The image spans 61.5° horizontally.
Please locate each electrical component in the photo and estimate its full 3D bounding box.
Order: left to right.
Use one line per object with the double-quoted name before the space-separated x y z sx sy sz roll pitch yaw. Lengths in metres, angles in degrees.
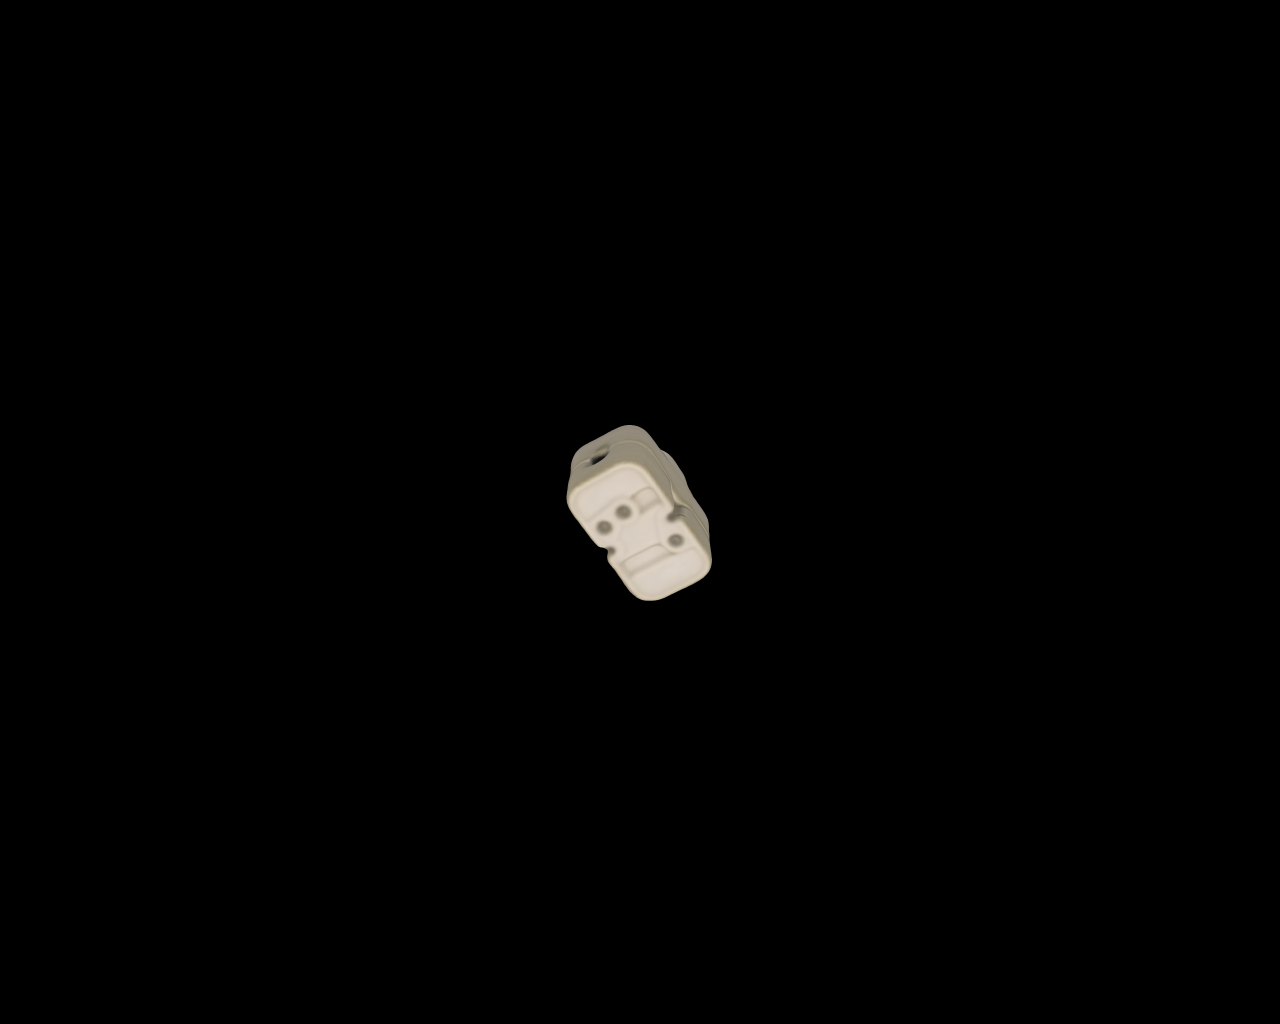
"electrical component" 0.001 -0.003 0.650 0.053 0.095 0.059 -28 28 16
